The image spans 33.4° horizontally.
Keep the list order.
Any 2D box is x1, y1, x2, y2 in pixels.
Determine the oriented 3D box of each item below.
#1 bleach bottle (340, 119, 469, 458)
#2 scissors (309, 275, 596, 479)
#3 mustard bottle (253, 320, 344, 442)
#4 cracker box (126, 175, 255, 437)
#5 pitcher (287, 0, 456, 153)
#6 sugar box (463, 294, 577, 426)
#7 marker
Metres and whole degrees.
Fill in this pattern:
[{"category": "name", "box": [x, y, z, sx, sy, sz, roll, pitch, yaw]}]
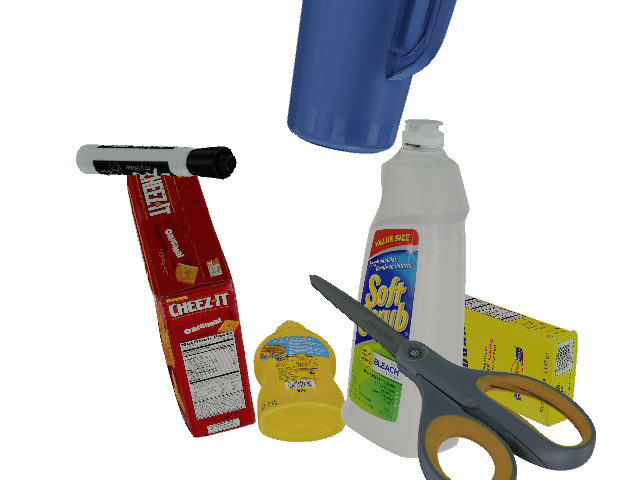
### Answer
[{"category": "bleach bottle", "box": [0.067, 0.032, 0.818, 0.067, 0.251, 0.103, -8, 17, -32]}, {"category": "scissors", "box": [0.045, 0.078, 0.567, 0.202, 0.016, 0.096, 22, 45, 32]}, {"category": "mustard bottle", "box": [-0.029, 0.151, 1.233, 0.096, 0.058, 0.191, -3, 30, -5]}, {"category": "cracker box", "box": [-0.122, 0.058, 1.002, 0.072, 0.164, 0.214, -15, -42, -10]}, {"category": "pitcher", "box": [0.048, -0.207, 1.003, 0.145, 0.243, 0.149, 12, 17, 1]}, {"category": "sugar box", "box": [0.180, 0.117, 1.103, 0.048, 0.093, 0.177, -11, 19, -41]}, {"category": "marker", "box": [-0.099, -0.048, 0.639, 0.121, 0.020, 0.020, 5, 3, 36]}]
